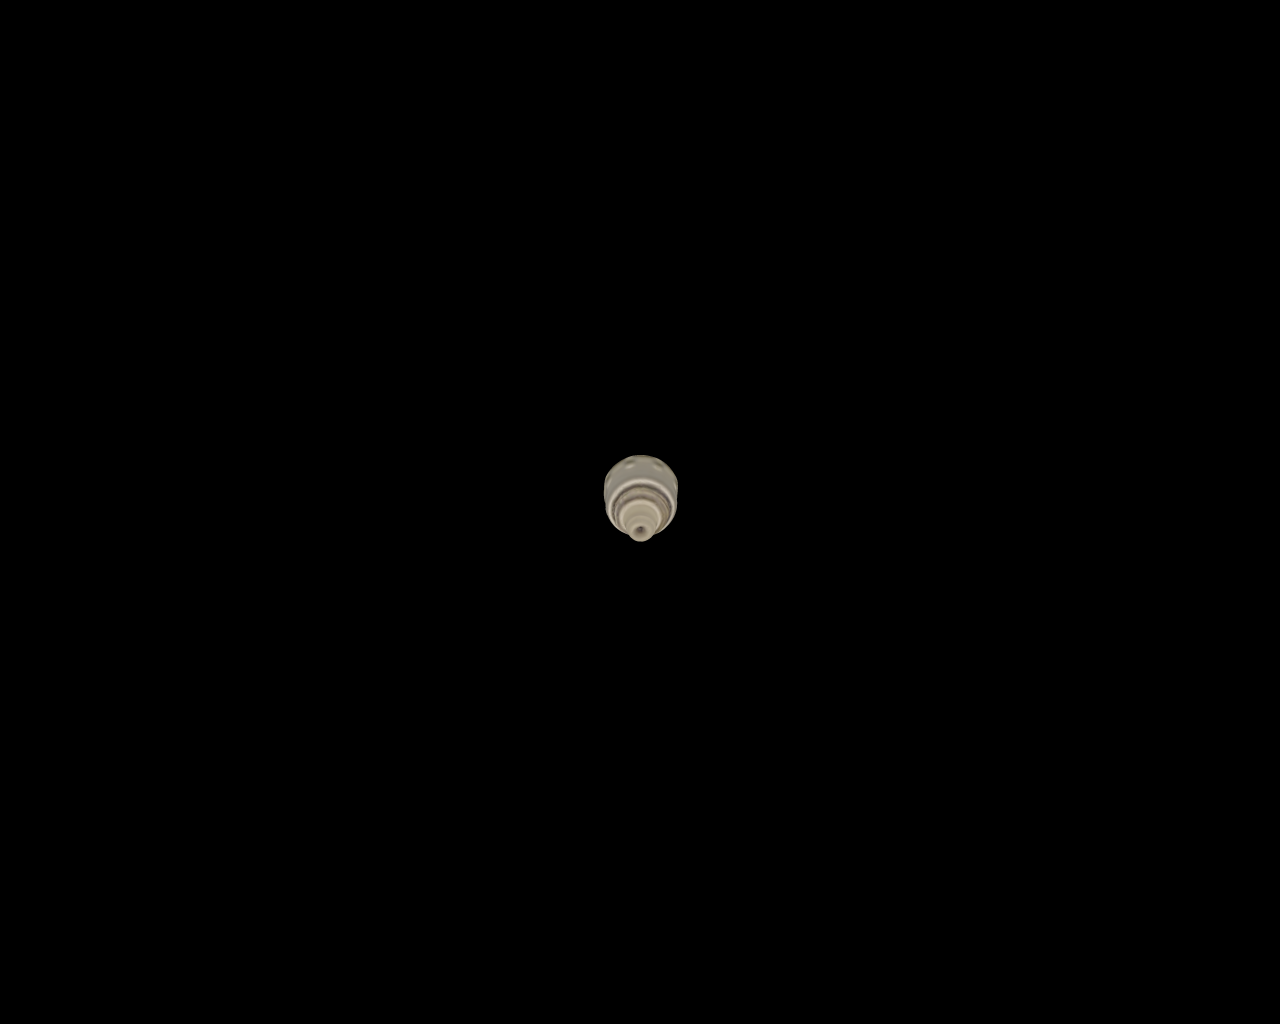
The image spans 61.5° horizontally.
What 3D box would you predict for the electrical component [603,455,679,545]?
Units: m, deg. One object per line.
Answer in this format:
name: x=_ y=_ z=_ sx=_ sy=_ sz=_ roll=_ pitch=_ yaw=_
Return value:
electrical component: x=0.001 y=-0.003 z=0.650 sx=0.048 sy=0.048 sz=0.062 roll=0 pitch=29 yaw=0
